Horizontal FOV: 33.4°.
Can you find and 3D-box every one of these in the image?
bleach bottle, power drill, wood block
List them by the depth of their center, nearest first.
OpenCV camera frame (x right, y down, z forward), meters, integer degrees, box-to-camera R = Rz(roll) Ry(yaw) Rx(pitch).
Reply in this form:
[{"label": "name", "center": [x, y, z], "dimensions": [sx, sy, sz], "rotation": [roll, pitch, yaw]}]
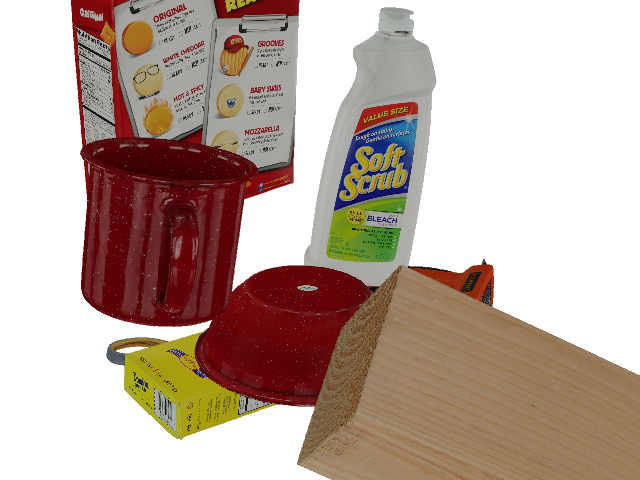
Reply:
[{"label": "wood block", "center": [0.106, 0.108, 0.563], "dimensions": [0.206, 0.090, 0.090], "rotation": [25, -33, -8]}, {"label": "bleach bottle", "center": [0.046, -0.085, 0.973], "dimensions": [0.102, 0.251, 0.068], "rotation": [5, 22, -1]}, {"label": "power drill", "center": [0.080, 0.061, 1.134], "dimensions": [0.188, 0.057, 0.184], "rotation": [9, 31, 21]}]

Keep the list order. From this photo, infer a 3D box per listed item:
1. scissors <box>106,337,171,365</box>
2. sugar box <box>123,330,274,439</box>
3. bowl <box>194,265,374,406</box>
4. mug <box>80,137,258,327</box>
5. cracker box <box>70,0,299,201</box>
[{"label": "scissors", "center": [-0.131, 0.130, 1.169], "dimensions": [0.201, 0.016, 0.096], "rotation": [1, 26, -20]}, {"label": "sugar box", "center": [-0.079, 0.117, 0.970], "dimensions": [0.175, 0.048, 0.093], "rotation": [-17, 34, -36]}, {"label": "bowl", "center": [-0.011, 0.060, 0.786], "dimensions": [0.162, 0.055, 0.162], "rotation": [3, 20, -1]}, {"label": "mug", "center": [-0.080, -0.001, 0.560], "dimensions": [0.093, 0.081, 0.117], "rotation": [2, 18, -20]}, {"label": "cracker box", "center": [-0.099, -0.128, 0.801], "dimensions": [0.163, 0.214, 0.072], "rotation": [-21, 36, -36]}]
